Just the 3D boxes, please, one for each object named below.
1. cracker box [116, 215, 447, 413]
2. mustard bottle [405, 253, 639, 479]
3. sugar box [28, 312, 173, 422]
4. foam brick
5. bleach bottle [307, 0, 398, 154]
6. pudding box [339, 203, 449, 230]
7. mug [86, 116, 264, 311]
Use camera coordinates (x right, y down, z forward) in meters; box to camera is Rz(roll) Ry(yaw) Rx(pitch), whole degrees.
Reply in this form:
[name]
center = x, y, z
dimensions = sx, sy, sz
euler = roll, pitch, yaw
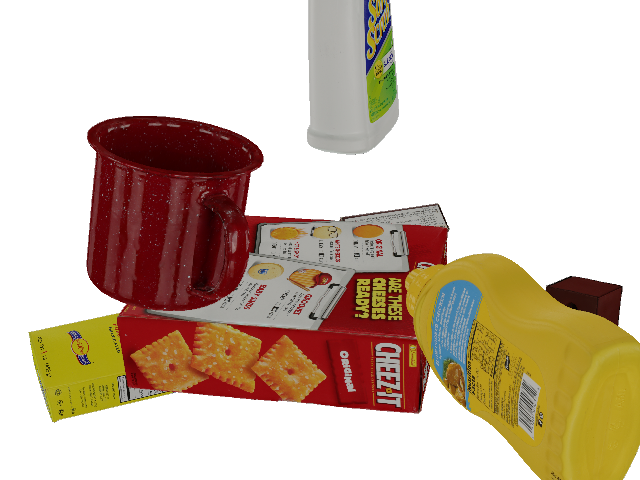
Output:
[cracker box]
center = -0.020, 0.049, 0.794
dimensions = 0.214, 0.072, 0.164
euler = 4, 29, 12
[mustard bottle]
center = 0.105, 0.061, 0.624
dimensions = 0.058, 0.096, 0.192
euler = -12, 27, -25
[sugar box]
center = -0.171, 0.105, 0.982
dimensions = 0.176, 0.048, 0.093
euler = -14, 35, -17
[foam brick]
center = 0.233, 0.077, 0.956
dimensions = 0.053, 0.078, 0.051
euler = 12, 18, 38
[bleach bottle]
center = 0.023, -0.208, 0.925
dimensions = 0.068, 0.251, 0.102
euler = 10, 34, 24
[pudding box]
center = 0.064, 0.007, 1.090
dimensions = 0.113, 0.039, 0.090
euler = -10, -31, -23
[mug]
center = -0.075, -0.010, 0.569
dimensions = 0.093, 0.081, 0.117
euler = -10, 30, -40
